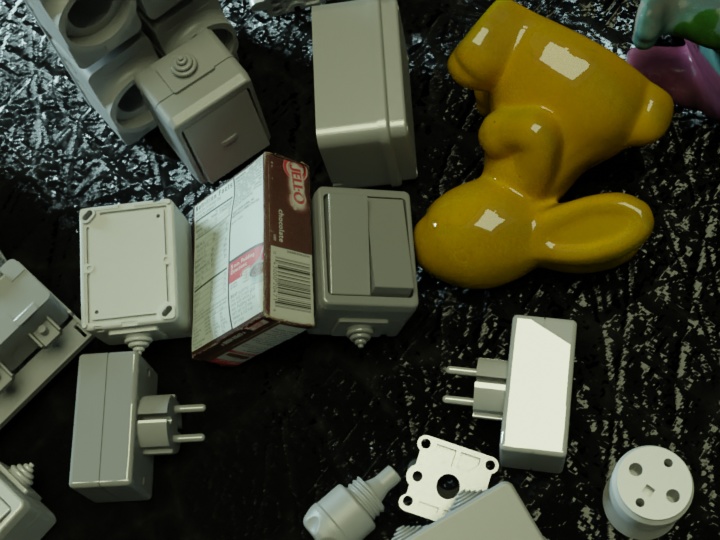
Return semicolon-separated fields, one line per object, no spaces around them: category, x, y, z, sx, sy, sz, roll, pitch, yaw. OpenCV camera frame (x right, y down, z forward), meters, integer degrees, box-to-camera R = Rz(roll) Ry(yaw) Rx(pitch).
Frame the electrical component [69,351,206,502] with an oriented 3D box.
electrical component;-0.132;0.096;0.663;0.076;0.047;0.083;-4;66;5

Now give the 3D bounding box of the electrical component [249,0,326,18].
electrical component;-0.054;-0.225;0.794;0.066;0.048;0.055;-15;73;-1

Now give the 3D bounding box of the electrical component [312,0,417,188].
electrical component;0.004;-0.118;0.724;0.057;0.078;0.113;-6;66;7

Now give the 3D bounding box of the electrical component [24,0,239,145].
electrical component;-0.150;-0.171;0.704;0.105;0.186;0.060;-39;68;-10

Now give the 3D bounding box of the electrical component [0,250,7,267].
electrical component;-0.334;-0.041;0.738;0.105;0.060;0.186;-36;68;-9

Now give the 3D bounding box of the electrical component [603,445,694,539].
electrical component;0.163;0.127;0.612;0.045;0.055;0.045;-2;67;5

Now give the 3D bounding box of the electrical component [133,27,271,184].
electrical component;-0.104;-0.109;0.721;0.062;0.096;0.061;-35;68;-9

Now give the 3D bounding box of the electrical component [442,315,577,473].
electrical component;0.088;0.073;0.648;0.076;0.047;0.083;5;68;10

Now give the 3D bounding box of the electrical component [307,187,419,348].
electrical component;0.000;0.000;0.673;0.062;0.061;0.096;2;66;-14

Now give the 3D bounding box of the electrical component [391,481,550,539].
electrical component;0.065;0.177;0.596;0.100;0.048;0.099;-29;80;-6

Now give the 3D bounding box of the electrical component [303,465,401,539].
electrical component;-0.002;0.140;0.636;0.061;0.035;0.035;-39;68;-13

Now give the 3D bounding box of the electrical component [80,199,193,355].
electrical component;-0.142;0.010;0.698;0.062;0.061;0.096;-6;74;4

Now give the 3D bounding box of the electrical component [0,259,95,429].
electrical component;-0.243;0.056;0.684;0.079;0.063;0.121;39;76;20

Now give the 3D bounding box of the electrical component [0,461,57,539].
electrical component;-0.234;0.150;0.643;0.062;0.061;0.096;37;75;19
